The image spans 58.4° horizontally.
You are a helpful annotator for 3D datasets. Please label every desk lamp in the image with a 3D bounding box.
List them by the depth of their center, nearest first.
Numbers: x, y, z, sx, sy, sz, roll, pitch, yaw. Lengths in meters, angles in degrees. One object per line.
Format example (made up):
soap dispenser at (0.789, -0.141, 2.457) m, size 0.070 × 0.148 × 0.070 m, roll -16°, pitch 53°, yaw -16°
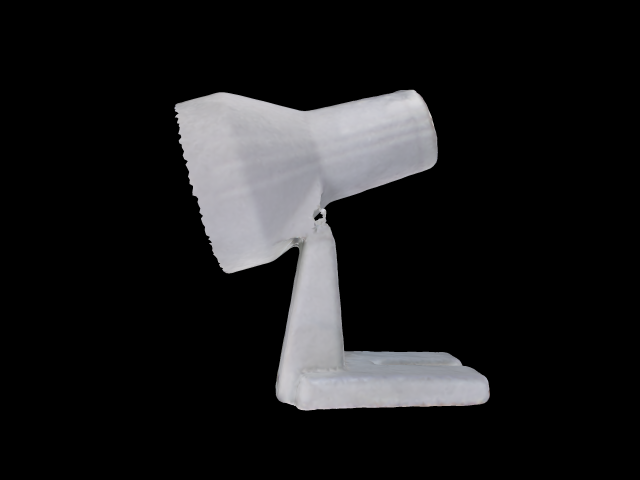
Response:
desk lamp at (0.004, 0.001, 0.400) m, size 0.203 × 0.213 × 0.118 m, roll 0°, pitch 0°, yaw -4°
